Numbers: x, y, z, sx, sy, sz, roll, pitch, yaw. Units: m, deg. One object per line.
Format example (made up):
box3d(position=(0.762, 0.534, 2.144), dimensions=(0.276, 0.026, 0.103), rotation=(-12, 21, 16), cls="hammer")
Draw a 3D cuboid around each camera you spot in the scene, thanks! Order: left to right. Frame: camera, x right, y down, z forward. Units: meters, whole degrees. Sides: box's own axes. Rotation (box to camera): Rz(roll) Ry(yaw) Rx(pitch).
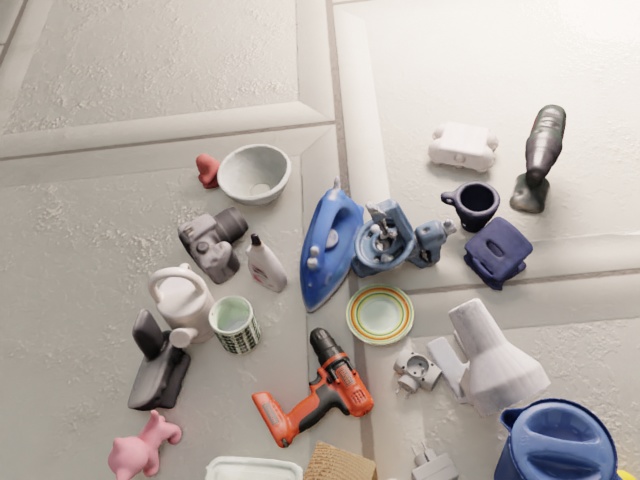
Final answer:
box3d(position=(-0.214, -0.006, 1.206), dimensions=(0.137, 0.101, 0.142), rotation=(-36, 59, -17), cls="camera")

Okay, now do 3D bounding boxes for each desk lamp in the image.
box3d(position=(0.263, 0.201, 0.936), dimensions=(0.118, 0.214, 0.203), rotation=(-23, 56, -9), cls="desk lamp")

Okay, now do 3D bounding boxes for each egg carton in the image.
box3d(position=(0.323, -0.209, 1.296), dimensions=(0.150, 0.069, 0.107), rotation=(12, 58, 15), cls="egg carton")

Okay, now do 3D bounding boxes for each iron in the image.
box3d(position=(0.011, 0.004, 1.146), dimensions=(0.118, 0.142, 0.258), rotation=(10, 58, 14), cls="iron")

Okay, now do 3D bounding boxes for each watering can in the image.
box3d(position=(-0.253, 0.117, 1.070), dimensions=(0.101, 0.194, 0.172), rotation=(-28, 57, -12), cls="watering can")

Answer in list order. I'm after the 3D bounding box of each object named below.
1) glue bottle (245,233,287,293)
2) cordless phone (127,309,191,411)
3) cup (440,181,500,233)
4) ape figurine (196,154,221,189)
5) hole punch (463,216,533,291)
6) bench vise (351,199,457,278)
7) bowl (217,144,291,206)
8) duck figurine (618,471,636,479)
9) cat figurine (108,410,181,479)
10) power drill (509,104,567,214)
box3d(position=(-0.113, 0.038, 1.119), dimensions=(0.078, 0.173, 0.037), rotation=(23, 62, 21), cls="glue bottle")
box3d(position=(-0.309, 0.214, 1.016), dimensions=(0.094, 0.185, 0.147), rotation=(3, 56, 9), cls="cordless phone")
box3d(position=(0.305, -0.061, 1.182), dimensions=(0.117, 0.095, 0.092), rotation=(9, 58, 13), cls="cup")
box3d(position=(-0.260, -0.165, 1.325), dimensions=(0.076, 0.092, 0.078), rotation=(0, 56, 7), cls="ape figurine")
box3d(position=(0.346, 0.026, 1.120), dimensions=(0.101, 0.091, 0.108), rotation=(-31, 58, -14), cls="hole punch")
box3d(position=(0.153, -0.024, 1.099), dimensions=(0.207, 0.220, 0.121), rotation=(-29, 57, -12), cls="bench vise")
box3d(position=(-0.144, -0.135, 1.301), dimensions=(0.167, 0.075, 0.167), rotation=(-3, 56, 5), cls="bowl")
box3d(position=(0.457, 0.381, 0.867), dimensions=(0.104, 0.086, 0.077), rotation=(23, 62, 21), cls="duck figurine")
box3d(position=(-0.305, 0.348, 0.965), dimensions=(0.067, 0.118, 0.128), rotation=(20, 61, 20), cls="cat figurine")
box3d(position=(0.442, -0.153, 1.158), dimensions=(0.075, 0.209, 0.230), rotation=(15, 59, 17), cls="power drill")
